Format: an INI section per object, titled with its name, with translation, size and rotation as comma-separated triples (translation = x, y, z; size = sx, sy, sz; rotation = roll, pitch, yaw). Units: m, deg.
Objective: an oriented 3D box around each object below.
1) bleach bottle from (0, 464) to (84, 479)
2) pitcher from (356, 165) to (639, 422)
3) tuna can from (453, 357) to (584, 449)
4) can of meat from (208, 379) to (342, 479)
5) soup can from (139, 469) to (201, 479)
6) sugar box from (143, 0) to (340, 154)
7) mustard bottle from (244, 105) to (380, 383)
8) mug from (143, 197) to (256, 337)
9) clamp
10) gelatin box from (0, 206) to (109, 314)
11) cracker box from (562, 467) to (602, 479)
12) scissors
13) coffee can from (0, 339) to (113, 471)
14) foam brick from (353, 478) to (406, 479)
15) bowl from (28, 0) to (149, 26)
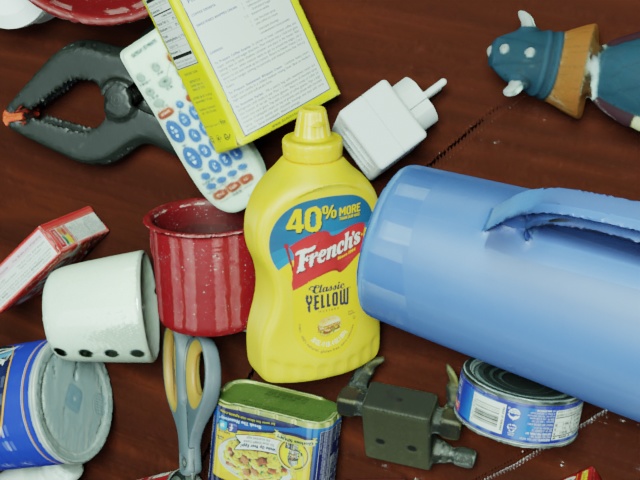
[bleach bottle]
translation = -0.276, 0.283, 0.939
size = 0.102, 0.068, 0.251
rotation = 40, 111, 5
[pitcher]
translation = 0.150, 0.026, 0.677
size = 0.243, 0.144, 0.149
rotation = 17, 107, 18
[tuna can]
translation = 0.136, 0.108, 0.729
size = 0.086, 0.086, 0.034
rotation = 12, 106, 17
[can of meat]
translation = -0.035, 0.161, 0.822
size = 0.102, 0.057, 0.084
rotation = 10, 105, 18
[soup can]
translation = -0.148, 0.230, 0.875
size = 0.102, 0.068, 0.068
rotation = -18, 97, 24
[sugar box]
translation = -0.065, -0.157, 0.718
size = 0.048, 0.093, 0.176
rotation = -7, 111, 58
[mustard bottle]
translation = -0.005, 0.001, 0.742
size = 0.096, 0.058, 0.192
rotation = -9, 113, -22
[mug]
translation = -0.089, 0.017, 0.793
size = 0.117, 0.093, 0.081
rotation = 17, 116, 42
[clamp]
translation = -0.142, -0.118, 0.800
size = 0.210, 0.036, 0.164
rotation = 0, 102, 16
[gelatin box]
translation = -0.218, 0.017, 0.842
size = 0.089, 0.073, 0.030
rotation = -40, 88, 24
[cracker box]
translation = 0.146, 0.288, 0.779
size = 0.214, 0.072, 0.164
rotation = -32, 92, 23
[scissors]
translation = -0.092, 0.159, 0.812
size = 0.096, 0.016, 0.202
rotation = -32, 64, 56
[coffee can]
translation = -0.256, 0.137, 0.871
size = 0.140, 0.102, 0.103
rotation = -10, 100, 22
[foam brick]
translation = 0.037, 0.219, 0.799
size = 0.051, 0.078, 0.053
rotation = -8, 102, 20
[bowl]
translation = -0.157, -0.229, 0.745
size = 0.162, 0.055, 0.162
rotation = -1, 95, -15
